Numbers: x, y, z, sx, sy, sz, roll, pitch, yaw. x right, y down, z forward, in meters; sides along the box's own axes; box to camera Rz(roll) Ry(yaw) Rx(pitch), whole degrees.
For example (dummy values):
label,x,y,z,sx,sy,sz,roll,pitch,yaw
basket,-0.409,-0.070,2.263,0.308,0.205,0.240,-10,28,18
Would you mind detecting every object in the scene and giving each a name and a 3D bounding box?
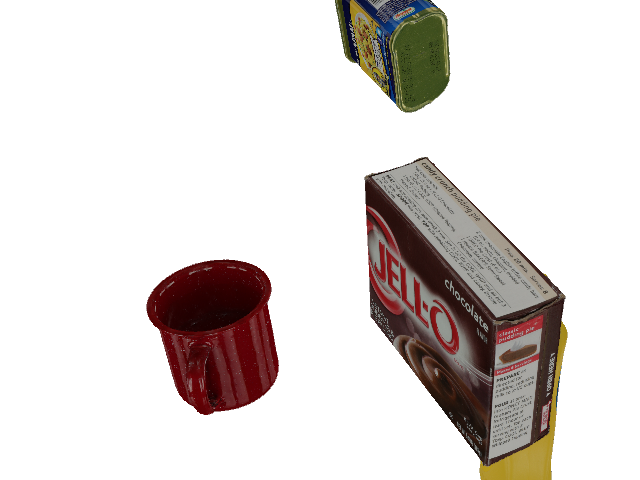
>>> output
label,x,y,z,sx,sy,sz,roll,pitch,yaw
mug,-0.078,0.080,0.793,0.093,0.081,0.117,-4,33,8
mustard bottle,0.168,0.118,0.879,0.058,0.192,0.096,2,18,1
pudding box,0.061,0.029,0.480,0.039,0.090,0.114,-22,43,-18
can of meat,0.060,-0.166,0.864,0.057,0.084,0.102,-29,-36,-11
